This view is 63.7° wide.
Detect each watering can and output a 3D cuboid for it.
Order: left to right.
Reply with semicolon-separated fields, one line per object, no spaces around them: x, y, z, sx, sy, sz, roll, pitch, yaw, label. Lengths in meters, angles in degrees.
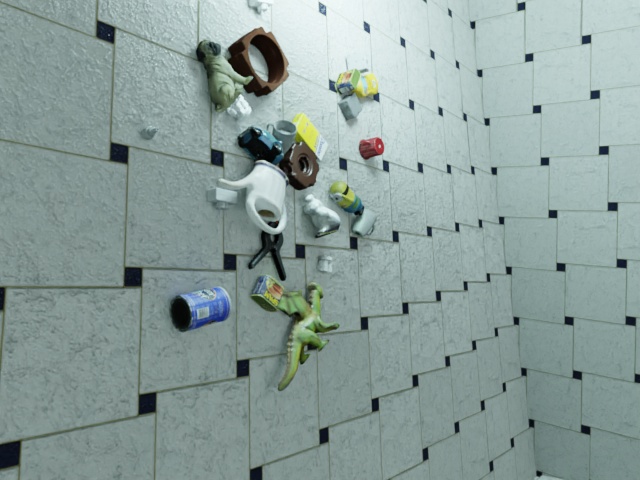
-0.198;-0.163;1.659;0.342;0.103;0.229;46;42;-47;watering can

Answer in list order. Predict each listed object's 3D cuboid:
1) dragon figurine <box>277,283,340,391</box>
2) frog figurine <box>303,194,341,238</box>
-0.081;0.291;1.769;0.242;0.120;0.418;53;43;-6;dragon figurine
0.006;-0.096;1.917;0.137;0.122;0.160;26;48;-82;frog figurine
